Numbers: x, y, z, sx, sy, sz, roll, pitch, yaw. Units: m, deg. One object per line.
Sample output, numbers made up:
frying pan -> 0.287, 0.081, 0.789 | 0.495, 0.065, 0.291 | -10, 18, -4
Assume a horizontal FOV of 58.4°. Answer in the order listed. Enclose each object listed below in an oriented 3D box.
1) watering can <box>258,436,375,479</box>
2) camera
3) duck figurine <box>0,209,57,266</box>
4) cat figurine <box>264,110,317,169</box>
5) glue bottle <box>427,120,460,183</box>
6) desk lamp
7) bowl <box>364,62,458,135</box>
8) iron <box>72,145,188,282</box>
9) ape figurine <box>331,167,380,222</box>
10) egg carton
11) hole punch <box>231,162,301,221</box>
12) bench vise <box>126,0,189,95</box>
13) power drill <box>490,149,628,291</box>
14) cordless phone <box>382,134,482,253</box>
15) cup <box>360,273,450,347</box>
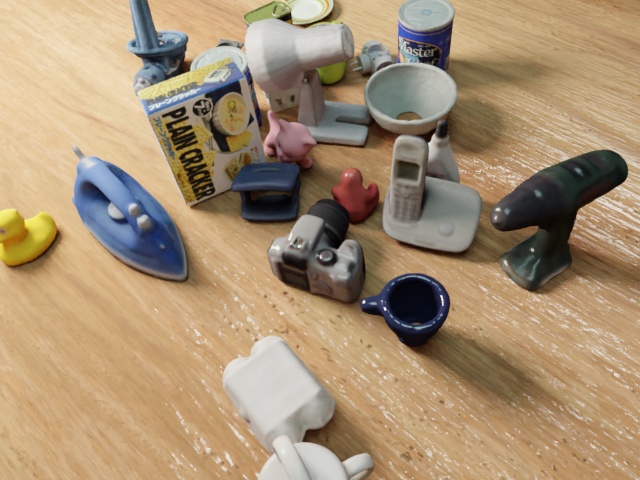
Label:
watering can -> -0.023, 0.277, 0.613 | 0.100, 0.194, 0.173 | 35, 65, 27
camera -> 0.008, 0.003, 0.865 | 0.143, 0.101, 0.137 | 17, 58, 18
duck figurine -> -0.496, -0.018, 0.944 | 0.077, 0.086, 0.105 | 37, 65, 28
cat figurine -> -0.055, -0.175, 0.990 | 0.067, 0.118, 0.127 | -29, 56, -14
glue bottle -> 0.182, -0.121, 0.891 | 0.078, 0.173, 0.037 | 8, 56, 12
desk lamp -> -0.013, -0.284, 1.005 | 0.203, 0.214, 0.118 | 7, 55, 12
bowl -> 0.163, -0.244, 1.043 | 0.167, 0.075, 0.167 | -3, 54, 4
iron -> -0.306, -0.047, 0.910 | 0.119, 0.142, 0.257 | -41, 60, -21
ape figurine -> 0.055, -0.080, 0.926 | 0.077, 0.092, 0.076 | 13, 57, 15
egg carton -> -0.057, 0.201, 0.749 | 0.107, 0.069, 0.150 | -36, 58, -18
hole punch -> -0.088, -0.094, 0.952 | 0.108, 0.091, 0.101 | -1, 54, 6
bench vise -> -0.314, -0.373, 1.098 | 0.121, 0.220, 0.207 | -14, 54, -4
power drill -> 0.312, -0.024, 0.785 | 0.230, 0.209, 0.075 | -32, 57, -16
cordless phone -> 0.168, -0.071, 0.849 | 0.147, 0.185, 0.094 | 11, 56, 14
cup -> 0.115, 0.106, 0.783 | 0.117, 0.095, 0.091 | -1, 54, 6
